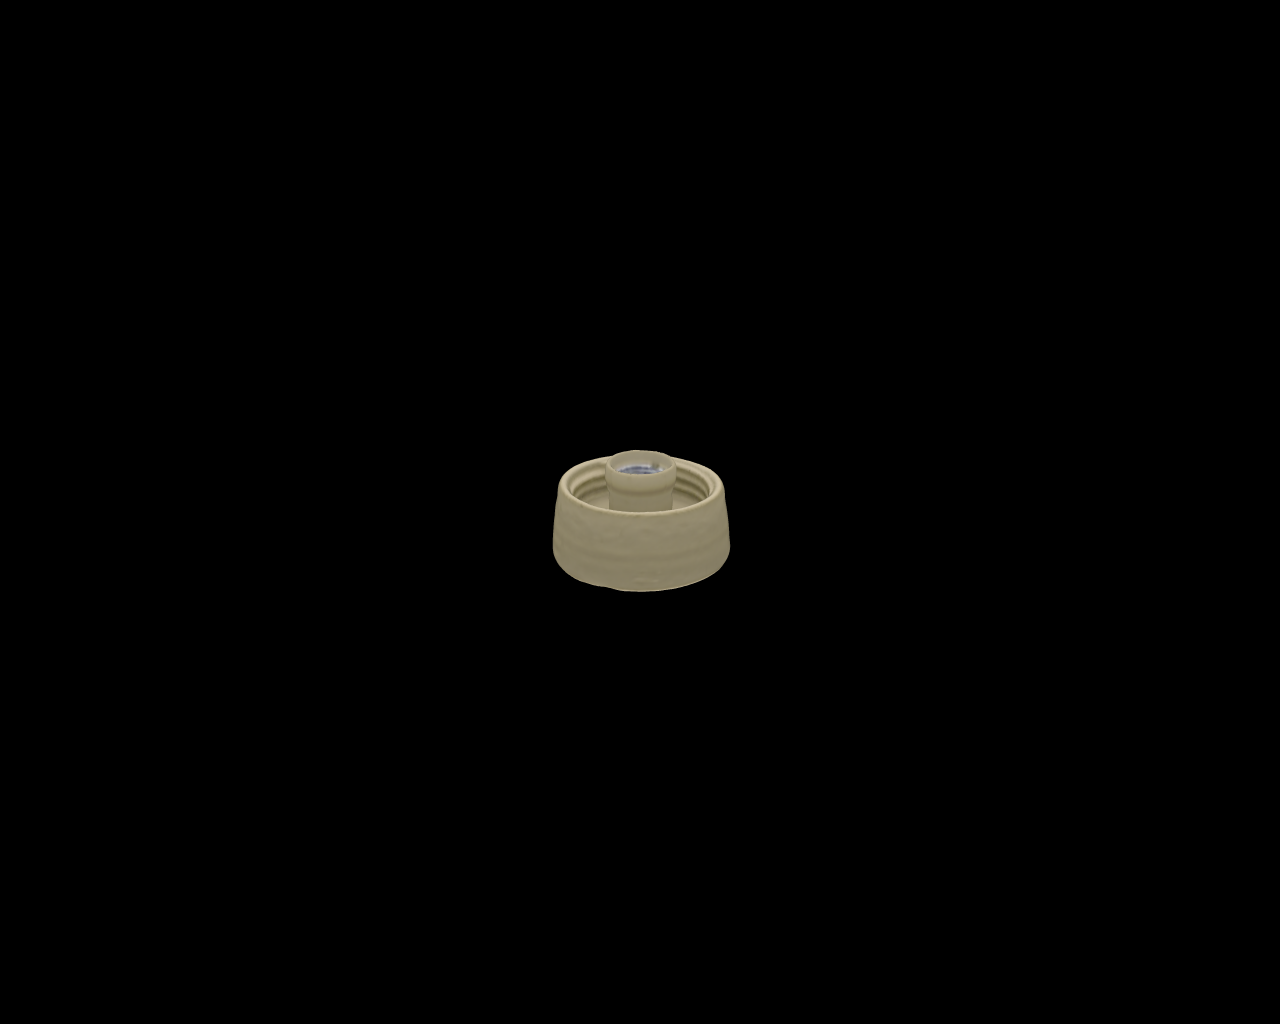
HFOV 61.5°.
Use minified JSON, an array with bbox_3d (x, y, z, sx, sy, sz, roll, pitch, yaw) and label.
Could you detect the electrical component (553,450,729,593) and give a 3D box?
[{"bbox_3d":[0.001,-0.003,0.650,0.108,0.060,0.108,0,24,0],"label":"electrical component"}]
